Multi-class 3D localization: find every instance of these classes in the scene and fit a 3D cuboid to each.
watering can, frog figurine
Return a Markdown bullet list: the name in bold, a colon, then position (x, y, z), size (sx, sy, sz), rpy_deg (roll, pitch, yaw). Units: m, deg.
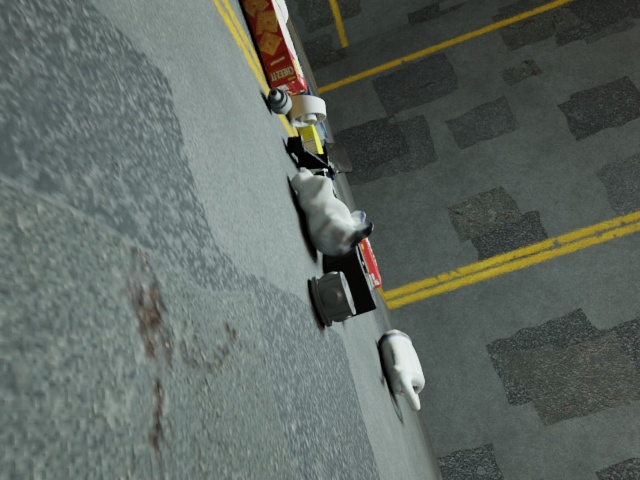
- **watering can**: position (0.234, 0.361, 1.496), size (0.340, 0.104, 0.230), rpy_deg (63, 10, -48)
- **frog figurine**: position (0.003, -0.047, 0.942), size (0.158, 0.120, 0.140), rpy_deg (32, 30, -14)
